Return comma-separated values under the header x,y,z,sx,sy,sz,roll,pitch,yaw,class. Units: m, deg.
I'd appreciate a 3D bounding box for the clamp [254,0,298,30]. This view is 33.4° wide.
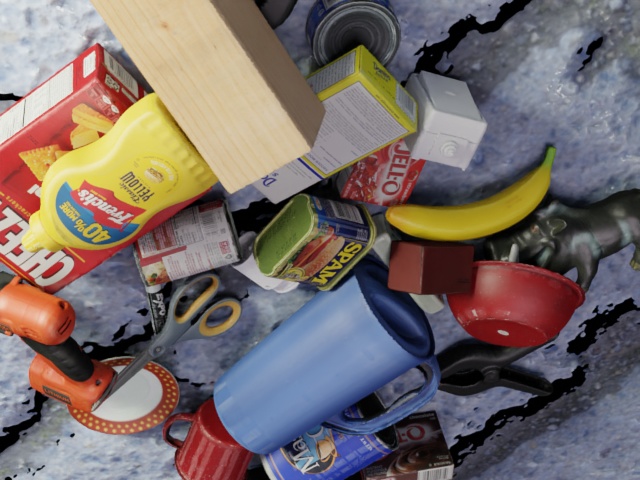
x,y,z,sx,sy,sz,roll,pitch,yaw,class
-0.032,-0.237,0.931,0.164,0.036,0.210,38,115,-25,clamp

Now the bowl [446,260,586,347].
x,y,z,sx,sy,sz,roll,pitch,yaw,class
0.208,0.078,1.177,0.162,0.055,0.162,11,158,4,bowl

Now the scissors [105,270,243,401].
x,y,z,sx,sy,sz,roll,pitch,yaw,class
-0.161,0.118,1.184,0.096,0.016,0.202,25,108,-37,scissors

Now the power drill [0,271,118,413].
x,y,z,sx,sy,sz,roll,pitch,yaw,class
-0.303,0.099,1.102,0.185,0.057,0.187,17,153,28,power drill

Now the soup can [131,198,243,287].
x,y,z,sx,sy,sz,roll,pitch,yaw,class
-0.136,0.002,1.085,0.102,0.068,0.068,-16,130,-2,soup can

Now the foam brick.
x,y,z,sx,sy,sz,roll,pitch,yaw,class
0.117,0.028,1.124,0.078,0.051,0.053,0,96,-39,foam brick

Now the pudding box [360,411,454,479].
x,y,z,sx,sy,sz,roll,pitch,yaw,class
0.102,0.266,1.338,0.113,0.090,0.039,-6,131,-8,pudding box

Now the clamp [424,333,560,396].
x,y,z,sx,sy,sz,roll,pitch,yaw,class
0.214,0.162,1.311,0.171,0.039,0.120,-12,125,6,clamp

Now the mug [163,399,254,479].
x,y,z,sx,sy,sz,roll,pitch,yaw,class
-0.129,0.238,1.268,0.117,0.093,0.082,22,123,-3,mug

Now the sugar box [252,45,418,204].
x,y,z,sx,sy,sz,roll,pitch,yaw,class
-0.004,-0.106,1.015,0.177,0.048,0.093,-23,133,32,sugar box

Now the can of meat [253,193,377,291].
x,y,z,sx,sy,sz,roll,pitch,yaw,class
-0.007,0.001,1.091,0.083,0.057,0.102,13,134,-40,can of meat

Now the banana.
x,y,z,sx,sy,sz,roll,pitch,yaw,class
0.165,-0.036,1.124,0.197,0.037,0.069,-22,102,-11,banana

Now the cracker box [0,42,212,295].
x,y,z,sx,sy,sz,roll,pitch,yaw,class
-0.235,-0.059,1.013,0.214,0.072,0.164,-33,128,15,cracker box

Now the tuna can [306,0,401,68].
x,y,z,sx,sy,sz,roll,pitch,yaw,class
0.031,-0.191,0.988,0.086,0.034,0.086,-6,129,-7,tuna can

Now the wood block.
x,y,z,sx,sy,sz,roll,pitch,yaw,class
-0.091,-0.156,0.904,0.090,0.090,0.206,-26,112,23,wood block

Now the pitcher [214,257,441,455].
x,y,z,sx,sy,sz,roll,pitch,yaw,class
0.006,0.145,1.190,0.243,0.149,0.144,-38,140,23,pitcher

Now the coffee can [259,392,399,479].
x,y,z,sx,sy,sz,roll,pitch,yaw,class
0.010,0.242,1.290,0.140,0.103,0.102,-33,128,15,coffee can

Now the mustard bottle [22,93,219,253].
x,y,z,sx,sy,sz,roll,pitch,yaw,class
-0.189,-0.044,0.949,0.192,0.058,0.096,-32,128,16,mustard bottle

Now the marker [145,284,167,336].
x,y,z,sx,sy,sz,roll,pitch,yaw,class
-0.179,0.066,1.161,0.020,0.020,0.121,-8,129,-5,marker

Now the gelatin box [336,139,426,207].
x,y,z,sx,sy,sz,roll,pitch,yaw,class
0.066,-0.078,1.089,0.073,0.030,0.089,10,126,-20,gelatin box
